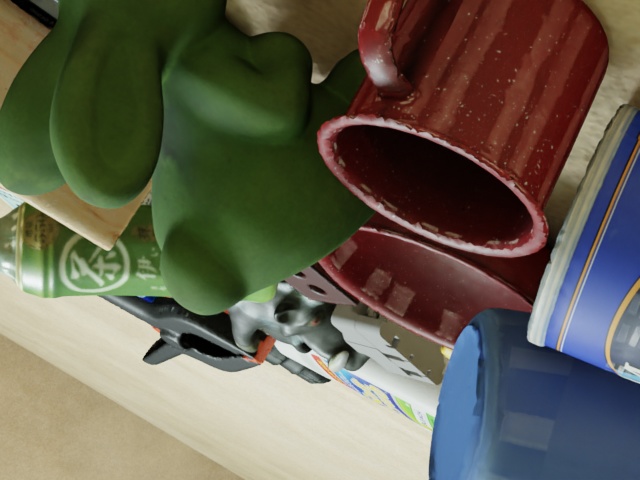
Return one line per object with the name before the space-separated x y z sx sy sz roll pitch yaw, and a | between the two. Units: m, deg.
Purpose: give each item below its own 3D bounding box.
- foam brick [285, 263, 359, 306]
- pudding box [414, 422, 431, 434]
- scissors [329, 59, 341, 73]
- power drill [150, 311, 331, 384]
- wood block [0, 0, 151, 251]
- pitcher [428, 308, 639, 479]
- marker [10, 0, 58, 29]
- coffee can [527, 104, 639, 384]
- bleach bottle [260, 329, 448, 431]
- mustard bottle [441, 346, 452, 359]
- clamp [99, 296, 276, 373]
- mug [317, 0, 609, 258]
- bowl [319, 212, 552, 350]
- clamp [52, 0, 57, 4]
foam brick | -0.005 0.001 0.701 0.078 0.051 0.053 40 159 -33
pudding box | 0.130 0.163 0.986 0.090 0.039 0.114 37 159 -26
scissors | 0.006 -0.060 0.572 0.096 0.016 0.202 41 158 -33
power drill | -0.085 0.087 1.066 0.184 0.057 0.188 37 158 -15
wood block | -0.192 -0.089 0.611 0.205 0.090 0.091 36 174 -39
pitcher | 0.178 0.102 0.499 0.243 0.145 0.149 12 156 -2
marker | -0.147 -0.126 0.606 0.121 0.020 0.020 35 162 -21
coffee can | 0.164 0.019 0.409 0.140 0.102 0.103 22 162 17
bleach bottle | 0.054 0.110 0.910 0.251 0.068 0.102 20 161 31
mustard bottle | 0.165 0.109 0.682 0.191 0.096 0.058 29 137 -1
clamp | -0.125 0.085 0.979 0.210 0.036 0.164 14 150 30
mug | 0.052 -0.058 0.397 0.093 0.081 0.117 12 157 43
bowl | 0.077 0.013 0.605 0.162 0.055 0.162 25 163 8
clamp | -0.181 -0.171 0.496 0.171 0.039 0.120 26 163 -8
